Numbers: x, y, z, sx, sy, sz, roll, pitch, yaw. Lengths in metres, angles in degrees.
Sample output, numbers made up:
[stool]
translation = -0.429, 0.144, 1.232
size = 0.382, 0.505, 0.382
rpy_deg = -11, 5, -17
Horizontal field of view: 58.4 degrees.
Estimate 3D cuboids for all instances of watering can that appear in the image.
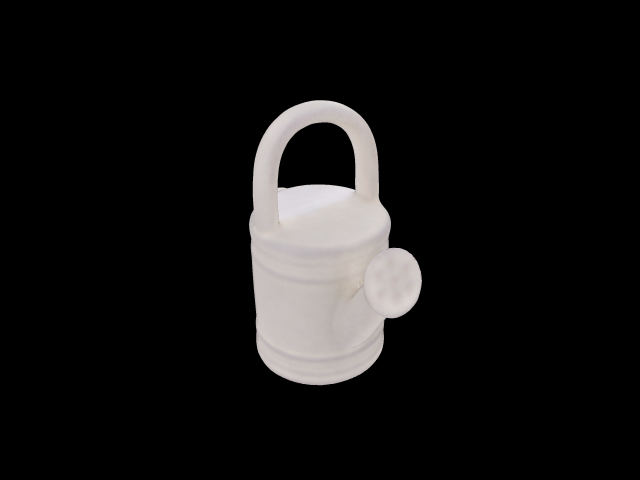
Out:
[watering can]
translation = 0.006, 0.001, 0.401
size = 0.172, 0.194, 0.101
rpy_deg = 22, 38, 33
